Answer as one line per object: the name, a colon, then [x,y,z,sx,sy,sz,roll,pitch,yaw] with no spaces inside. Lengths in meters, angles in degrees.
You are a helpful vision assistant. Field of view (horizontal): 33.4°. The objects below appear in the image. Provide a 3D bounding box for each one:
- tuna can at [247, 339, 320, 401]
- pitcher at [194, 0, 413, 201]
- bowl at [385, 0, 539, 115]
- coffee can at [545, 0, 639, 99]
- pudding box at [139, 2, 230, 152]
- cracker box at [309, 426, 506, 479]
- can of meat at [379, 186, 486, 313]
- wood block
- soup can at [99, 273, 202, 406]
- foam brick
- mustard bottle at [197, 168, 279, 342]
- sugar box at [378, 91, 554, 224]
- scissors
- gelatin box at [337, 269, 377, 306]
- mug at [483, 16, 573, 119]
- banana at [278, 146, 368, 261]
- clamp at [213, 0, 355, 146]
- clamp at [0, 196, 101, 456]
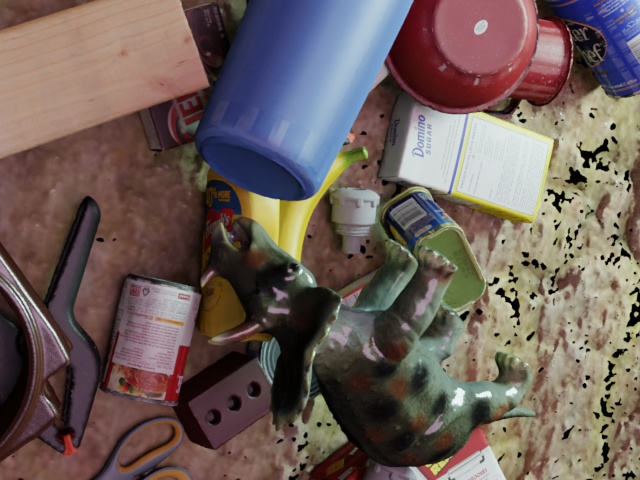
tuna can: [-0.025,0.107,1.001,0.086,0.034,0.086,-1,92,-29]
pitcher: [-0.006,-0.154,0.881,0.149,0.145,0.242,33,69,-28]
bowl: [0.139,-0.197,0.989,0.162,0.055,0.162,-1,97,-12]
coffee can: [0.314,-0.236,1.134,0.102,0.103,0.140,-47,112,-19]
pudding box: [-0.119,-0.142,0.936,0.089,0.039,0.113,-22,102,-26]
cracker box: [0.108,0.274,1.060,0.164,0.072,0.213,-34,106,-24]
can of meat: [0.110,0.011,1.026,0.057,0.084,0.102,-32,122,-2]
wood block: [-0.204,-0.129,0.836,0.206,0.091,0.090,-21,103,-13]
soup can: [-0.145,0.085,0.916,0.068,0.069,0.102,15,84,-28]
foam brick: [-0.087,0.143,0.958,0.078,0.051,0.053,-33,107,-24]
mustard bottle: [-0.070,-0.010,0.936,0.058,0.096,0.191,3,91,-27]
sugar box: [0.150,-0.083,1.084,0.176,0.048,0.093,17,84,-24]
scissors: [-0.191,0.235,0.925,0.201,0.016,0.096,-39,109,-22]
gelatin box: [0.048,0.075,1.042,0.089,0.030,0.073,-29,105,-28]
mug: [0.192,-0.176,1.087,0.081,0.093,0.117,3,126,-24]
banana: [-0.020,-0.005,0.981,0.037,0.070,0.197,39,67,-54]
clamp: [-0.031,-0.131,0.965,0.171,0.039,0.120,48,54,-31]
clamp: [-0.246,0.079,0.877,0.164,0.036,0.210,-11,97,-22]
